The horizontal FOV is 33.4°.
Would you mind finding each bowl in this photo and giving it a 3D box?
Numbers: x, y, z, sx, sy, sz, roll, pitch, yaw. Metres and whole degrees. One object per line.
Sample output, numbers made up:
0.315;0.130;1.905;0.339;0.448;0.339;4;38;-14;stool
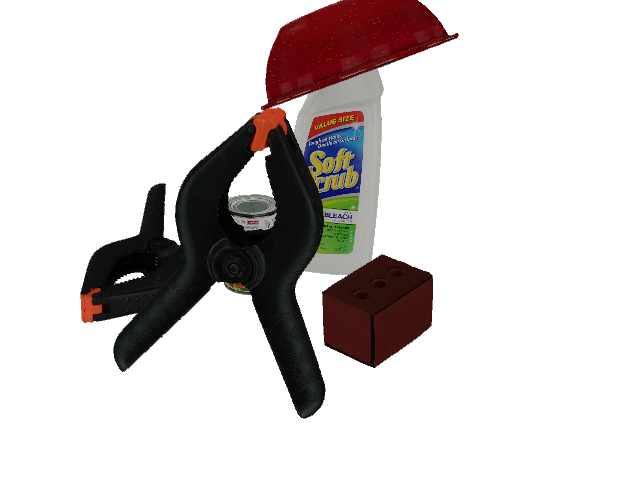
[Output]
0.021;-0.153;0.820;0.162;0.055;0.162;-20;7;2;bowl

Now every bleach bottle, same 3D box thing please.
0.009;-0.091;1.065;0.102;0.251;0.068;6;27;10;bleach bottle

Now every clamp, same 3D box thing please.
-0.152;0.011;0.984;0.165;0.036;0.209;25;38;31;clamp
-0.053;0.013;0.575;0.120;0.171;0.039;4;17;1;clamp

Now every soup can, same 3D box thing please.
-0.081;0.004;1.257;0.068;0.102;0.068;1;24;-1;soup can

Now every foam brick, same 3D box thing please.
0.046;0.054;0.841;0.053;0.051;0.078;21;36;36;foam brick
